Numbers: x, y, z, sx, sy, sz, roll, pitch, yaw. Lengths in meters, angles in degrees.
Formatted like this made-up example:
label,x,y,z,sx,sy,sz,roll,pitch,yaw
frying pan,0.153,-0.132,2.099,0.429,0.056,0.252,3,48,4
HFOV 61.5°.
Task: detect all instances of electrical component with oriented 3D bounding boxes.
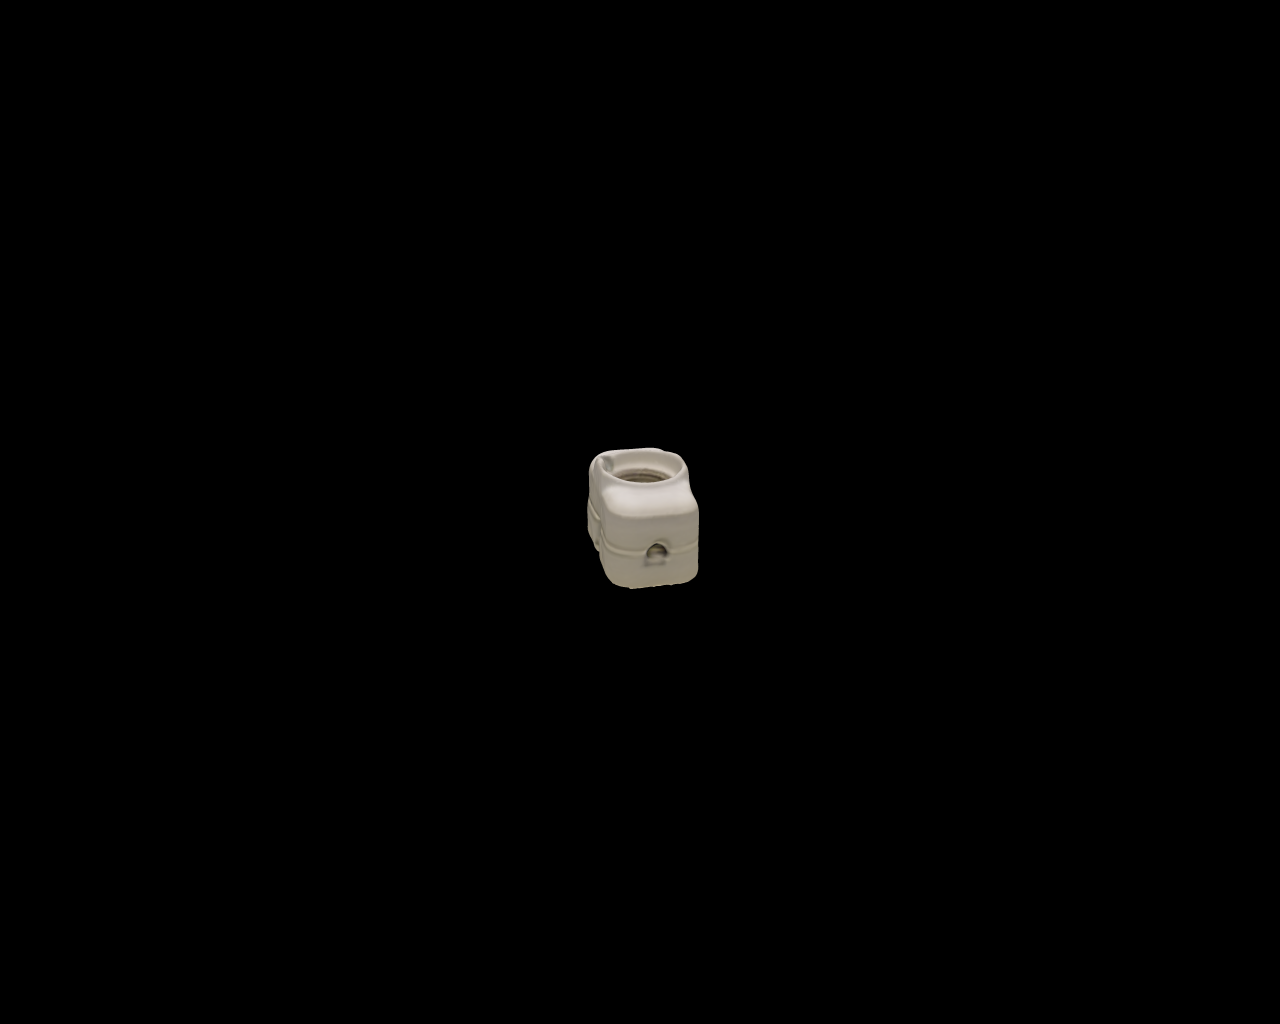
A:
label,x,y,z,sx,sy,sz,roll,pitch,yaw
electrical component,0.001,-0.003,0.650,0.054,0.059,0.095,-5,25,-10
